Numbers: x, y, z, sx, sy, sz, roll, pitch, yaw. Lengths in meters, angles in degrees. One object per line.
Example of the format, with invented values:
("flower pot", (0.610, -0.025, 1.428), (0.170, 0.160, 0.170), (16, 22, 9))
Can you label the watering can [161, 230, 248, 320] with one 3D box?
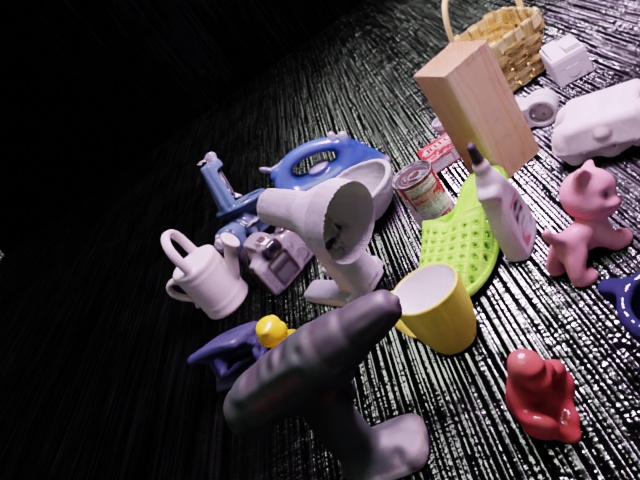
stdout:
("watering can", (-0.229, 0.051, 1.109), (0.173, 0.194, 0.100), (-41, 27, -7))

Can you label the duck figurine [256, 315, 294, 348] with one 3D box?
("duck figurine", (-0.062, 0.155, 0.862), (0.077, 0.086, 0.104), (-33, 27, 9))

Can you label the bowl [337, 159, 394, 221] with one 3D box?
("bowl", (0.075, -0.071, 1.064), (0.167, 0.075, 0.167), (-29, 28, 17))

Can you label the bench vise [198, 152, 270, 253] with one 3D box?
("bench vise", (-0.182, -0.075, 1.221), (0.121, 0.220, 0.207), (-30, 28, 15))

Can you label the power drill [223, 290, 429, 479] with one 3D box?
("power drill", (0.025, 0.166, 0.599), (0.229, 0.209, 0.075), (-29, 28, 17))

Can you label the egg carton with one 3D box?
("egg carton", (0.406, -0.164, 0.811), (0.150, 0.069, 0.107), (-14, 35, 39))

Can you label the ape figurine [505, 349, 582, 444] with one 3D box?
("ape figurine", (0.207, 0.141, 0.547), (0.078, 0.092, 0.076), (-46, 28, -16))

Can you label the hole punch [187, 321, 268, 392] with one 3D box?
("hole punch", (-0.146, 0.176, 0.926), (0.108, 0.091, 0.101), (-25, 29, 23))

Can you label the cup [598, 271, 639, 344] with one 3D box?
("cup", (0.314, 0.077, 0.514), (0.092, 0.095, 0.117), (-46, 28, -16))

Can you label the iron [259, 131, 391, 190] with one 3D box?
("iron", (0.005, -0.155, 1.207), (0.258, 0.142, 0.118), (-30, 28, 15))

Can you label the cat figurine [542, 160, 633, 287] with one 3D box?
("cat figurine", (0.304, -0.030, 0.669), (0.128, 0.118, 0.067), (-44, 27, -12))

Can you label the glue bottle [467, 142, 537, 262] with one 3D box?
("glue bottle", (0.229, -0.055, 0.739), (0.037, 0.173, 0.078), (-15, 35, 38))

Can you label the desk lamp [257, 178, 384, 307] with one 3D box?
("desk lamp", (0.008, 0.003, 0.872), (0.202, 0.214, 0.118), (-1, 44, 50))

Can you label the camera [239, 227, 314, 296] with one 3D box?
("camera", (-0.096, 0.018, 1.102), (0.143, 0.101, 0.136), (-49, 29, -21))
